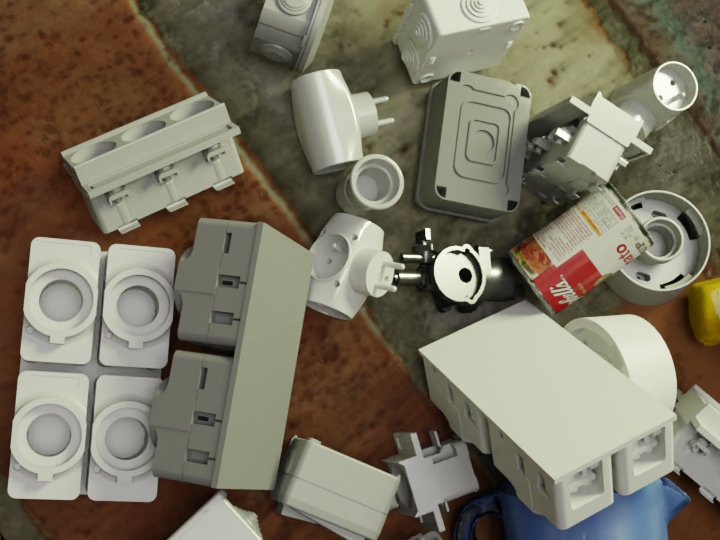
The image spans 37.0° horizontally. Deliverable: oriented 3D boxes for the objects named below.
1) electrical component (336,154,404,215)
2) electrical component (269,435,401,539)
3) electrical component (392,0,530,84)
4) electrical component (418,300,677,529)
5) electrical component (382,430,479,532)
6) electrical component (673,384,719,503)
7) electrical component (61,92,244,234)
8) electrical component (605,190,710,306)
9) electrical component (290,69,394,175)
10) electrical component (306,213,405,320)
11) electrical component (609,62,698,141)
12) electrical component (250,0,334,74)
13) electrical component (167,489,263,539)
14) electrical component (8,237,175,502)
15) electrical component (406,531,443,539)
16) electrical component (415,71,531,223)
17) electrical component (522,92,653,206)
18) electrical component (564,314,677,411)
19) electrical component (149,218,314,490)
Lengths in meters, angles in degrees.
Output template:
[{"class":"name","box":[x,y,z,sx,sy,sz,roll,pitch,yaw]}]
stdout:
[{"class":"electrical component","box":[0.004,-0.066,0.872,0.044,0.065,0.044,2,83,-17]},{"class":"electrical component","box":[-0.016,0.175,0.840,0.096,0.062,0.061,25,77,-12]},{"class":"electrical component","box":[0.084,-0.201,0.895,0.100,0.099,0.048,-15,76,-17]},{"class":"electrical component","box":[0.141,0.108,0.832,0.105,0.186,0.060,-23,124,-18]},{"class":"electrical component","box":[0.059,0.167,0.873,0.064,0.042,0.081,-16,89,-19]},{"class":"electrical component","box":[0.318,0.166,0.933,0.121,0.078,0.063,39,104,-8]},{"class":"electrical component","box":[-0.156,-0.081,0.825,0.121,0.079,0.063,-26,120,-17]},{"class":"electrical component","box":[0.259,-0.020,0.954,0.099,0.064,0.099,1,79,-3]},{"class":"electrical component","box":[-0.011,-0.125,0.886,0.079,0.043,0.077,-14,88,-17]},{"class":"electrical component","box":[0.000,0.000,0.860,0.044,0.079,0.077,35,71,-51]},{"class":"electrical component","box":[0.247,-0.139,0.944,0.044,0.077,0.079,43,75,-8]},{"class":"electrical component","box":[-0.053,-0.203,0.865,0.051,0.080,0.080,19,79,-8]},{"class":"electrical component","box":[-0.118,0.211,0.788,0.100,0.099,0.048,-42,84,-16]},{"class":"electrical component","box":[-0.199,0.074,0.800,0.105,0.060,0.186,5,82,-15]},{"class":"electrical component","box":[0.056,0.243,0.845,0.042,0.063,0.081,-28,51,-17]},{"class":"electrical component","box":[0.094,-0.102,0.906,0.078,0.057,0.113,10,81,-15]},{"class":"electrical component","box":[0.175,-0.097,0.896,0.079,0.121,0.063,31,79,-10]},{"class":"electrical component","box":[0.217,0.088,0.897,0.060,0.108,0.108,-9,86,-23]},{"class":"electrical component","box":[-0.095,0.064,0.799,0.060,0.105,0.186,6,80,19]}]
